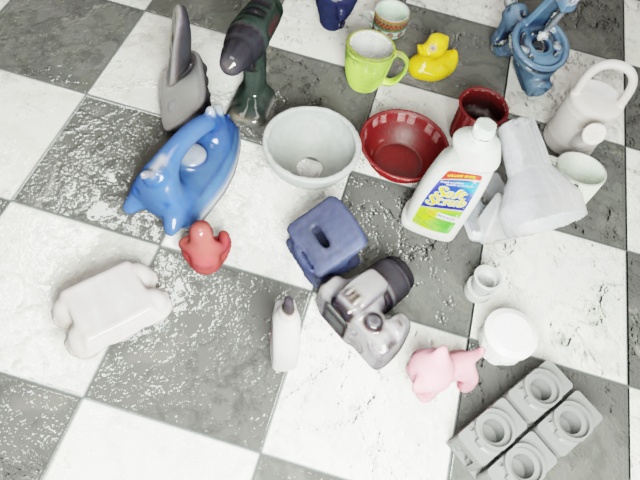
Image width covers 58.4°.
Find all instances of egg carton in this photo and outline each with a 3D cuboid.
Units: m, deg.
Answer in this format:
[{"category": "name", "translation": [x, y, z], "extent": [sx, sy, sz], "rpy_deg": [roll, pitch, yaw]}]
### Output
[{"category": "egg carton", "translation": [-0.290, 0.096, 0.801], "extent": [0.150, 0.069, 0.107], "rpy_deg": [-29, 67, -22]}]

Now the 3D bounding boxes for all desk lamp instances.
[{"category": "desk lamp", "translation": [0.301, -0.074, 0.897], "extent": [0.118, 0.213, 0.203], "rpy_deg": [-9, 61, -12]}]

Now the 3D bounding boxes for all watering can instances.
[{"category": "watering can", "translation": [0.493, -0.237, 1.031], "extent": [0.101, 0.194, 0.173], "rpy_deg": [0, 59, -7]}]

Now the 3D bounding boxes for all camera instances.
[{"category": "camera", "translation": [0.086, 0.089, 0.837], "extent": [0.137, 0.101, 0.143], "rpy_deg": [-36, 70, -24]}]

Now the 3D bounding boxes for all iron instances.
[{"category": "iron", "translation": [-0.202, -0.139, 0.911], "extent": [0.118, 0.141, 0.259], "rpy_deg": [26, 60, 9]}]

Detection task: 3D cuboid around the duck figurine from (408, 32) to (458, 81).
[{"category": "duck figurine", "translation": [0.231, -0.372, 1.140], "extent": [0.105, 0.086, 0.077], "rpy_deg": [-12, 62, -14]}]

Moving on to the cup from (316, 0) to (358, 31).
[{"category": "cup", "translation": [0.033, -0.467, 1.164], "extent": [0.092, 0.095, 0.117], "rpy_deg": [-4, 60, -9]}]

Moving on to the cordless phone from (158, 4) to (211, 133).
[{"category": "cordless phone", "translation": [-0.234, -0.285, 0.968], "extent": [0.094, 0.185, 0.147], "rpy_deg": [-10, 61, -13]}]

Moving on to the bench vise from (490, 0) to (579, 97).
[{"category": "bench vise", "translation": [0.411, -0.419, 1.113], "extent": [0.122, 0.220, 0.207], "rpy_deg": [-27, 66, -21]}]

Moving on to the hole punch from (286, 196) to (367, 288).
[{"category": "hole punch", "translation": [0.008, 0.003, 0.884], "extent": [0.101, 0.091, 0.108], "rpy_deg": [-26, 66, -21]}]

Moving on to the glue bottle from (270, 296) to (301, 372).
[{"category": "glue bottle", "translation": [-0.046, 0.114, 0.762], "extent": [0.037, 0.173, 0.078], "rpy_deg": [-3, 60, -9]}]

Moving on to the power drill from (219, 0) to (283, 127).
[{"category": "power drill", "translation": [-0.117, -0.299, 0.978], "extent": [0.075, 0.208, 0.229], "rpy_deg": [14, 59, 1]}]

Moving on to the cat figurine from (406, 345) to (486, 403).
[{"category": "cat figurine", "translation": [0.169, 0.175, 0.787], "extent": [0.128, 0.118, 0.067], "rpy_deg": [-14, 62, -15]}]

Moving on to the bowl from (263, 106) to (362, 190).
[{"category": "bowl", "translation": [-0.016, -0.145, 0.978], "extent": [0.167, 0.075, 0.167], "rpy_deg": [3, 59, -5]}]

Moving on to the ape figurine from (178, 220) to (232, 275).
[{"category": "ape figurine", "translation": [-0.174, 0.004, 0.859], "extent": [0.078, 0.092, 0.076], "rpy_deg": [7, 59, -3]}]
